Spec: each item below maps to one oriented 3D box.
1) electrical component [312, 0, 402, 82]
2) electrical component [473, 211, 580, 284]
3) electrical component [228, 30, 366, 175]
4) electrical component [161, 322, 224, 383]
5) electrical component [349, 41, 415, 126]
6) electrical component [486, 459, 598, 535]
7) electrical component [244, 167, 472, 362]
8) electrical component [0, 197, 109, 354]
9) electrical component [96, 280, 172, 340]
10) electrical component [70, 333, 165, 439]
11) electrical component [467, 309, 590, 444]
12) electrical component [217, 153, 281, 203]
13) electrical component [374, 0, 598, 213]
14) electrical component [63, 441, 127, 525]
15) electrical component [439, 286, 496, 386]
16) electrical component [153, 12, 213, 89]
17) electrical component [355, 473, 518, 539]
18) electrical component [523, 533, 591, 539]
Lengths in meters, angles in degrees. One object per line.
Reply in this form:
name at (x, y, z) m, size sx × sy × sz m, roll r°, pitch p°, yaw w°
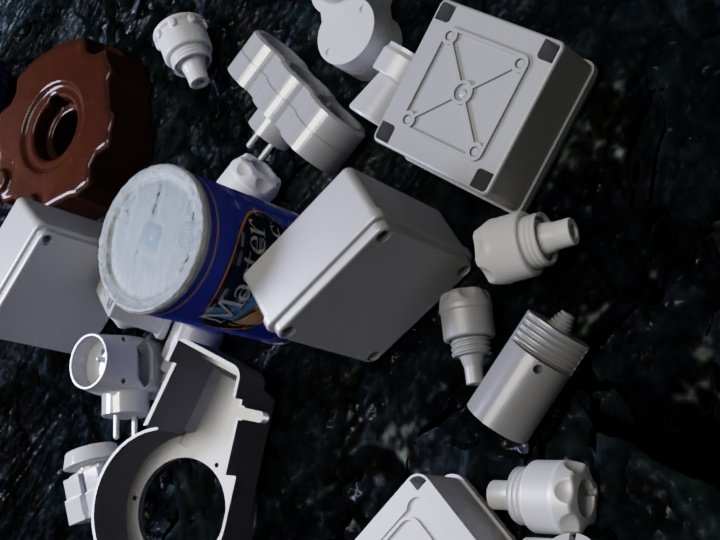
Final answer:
electrical component at (-0.016, -0.214, 0.800) m, size 0.052 × 0.074 × 0.138 m, roll -21°, pitch 66°, yaw 32°
electrical component at (0.106, -0.017, 0.674) m, size 0.062 × 0.043 × 0.043 m, roll -16°, pitch 69°, yaw 33°
electrical component at (-0.060, -0.116, 0.822) m, size 0.073 × 0.052 × 0.138 m, roll -50°, pitch 54°, yaw 16°
electrical component at (-0.136, 0.072, 0.837) m, size 0.040 × 0.040 × 0.078 m, roll 23°, pitch 93°, yaw 39°
electrical component at (0.025, -0.128, 0.765) m, size 0.045 × 0.045 × 0.055 m, roll 38°, pitch 101°, yaw 37°
electrical component at (0.105, 0.133, 0.635) m, size 0.062 × 0.043 × 0.043 m, roll -7°, pitch 74°, yaw 37°
electrical component at (0.000, 0.000, 0.709) m, size 0.109 × 0.109 × 0.056 m, roll -45°, pitch 53°, yaw 20°
electrical component at (-0.258, 0.008, 0.905) m, size 0.056 × 0.109 × 0.108 m, roll 44°, pitch 105°, yaw 39°
electrical component at (-0.168, -0.003, 0.855) m, size 0.099 × 0.048 × 0.100 m, roll -66°, pitch 24°, yaw 4°
electrical component at (-0.184, 0.094, 0.845) m, size 0.043 × 0.077 × 0.079 m, roll -15°, pitch 69°, yaw 33°
electrical component at (0.105, 0.060, 0.654) m, size 0.043 × 0.043 × 0.081 m, roll 39°, pitch 103°, yaw 37°
electrical component at (-0.095, -0.056, 0.838) m, size 0.062 × 0.043 × 0.043 m, roll -48°, pitch 55°, yaw 19°
electrical component at (0.082, -0.108, 0.708) m, size 0.109 × 0.056 × 0.108 m, roll 32°, pitch 98°, yaw 38°
electrical component at (-0.212, 0.171, 0.867) m, size 0.066 × 0.048 × 0.055 m, roll -26°, pitch 71°, yaw 30°
electrical component at (0.071, 0.043, 0.691) m, size 0.035 × 0.035 × 0.061 m, roll -17°, pitch 71°, yaw 33°
electrical component at (-0.145, -0.183, 0.911) m, size 0.048 × 0.048 × 0.062 m, roll -33°, pitch 67°, yaw 26°
electrical component at (0.039, 0.188, 0.662) m, size 0.113 × 0.057 × 0.078 m, roll -52°, pitch 54°, yaw 15°
electrical component at (0.120, 0.168, 0.586) m, size 0.083 × 0.075 × 0.047 m, roll -7°, pitch 50°, yaw 36°
